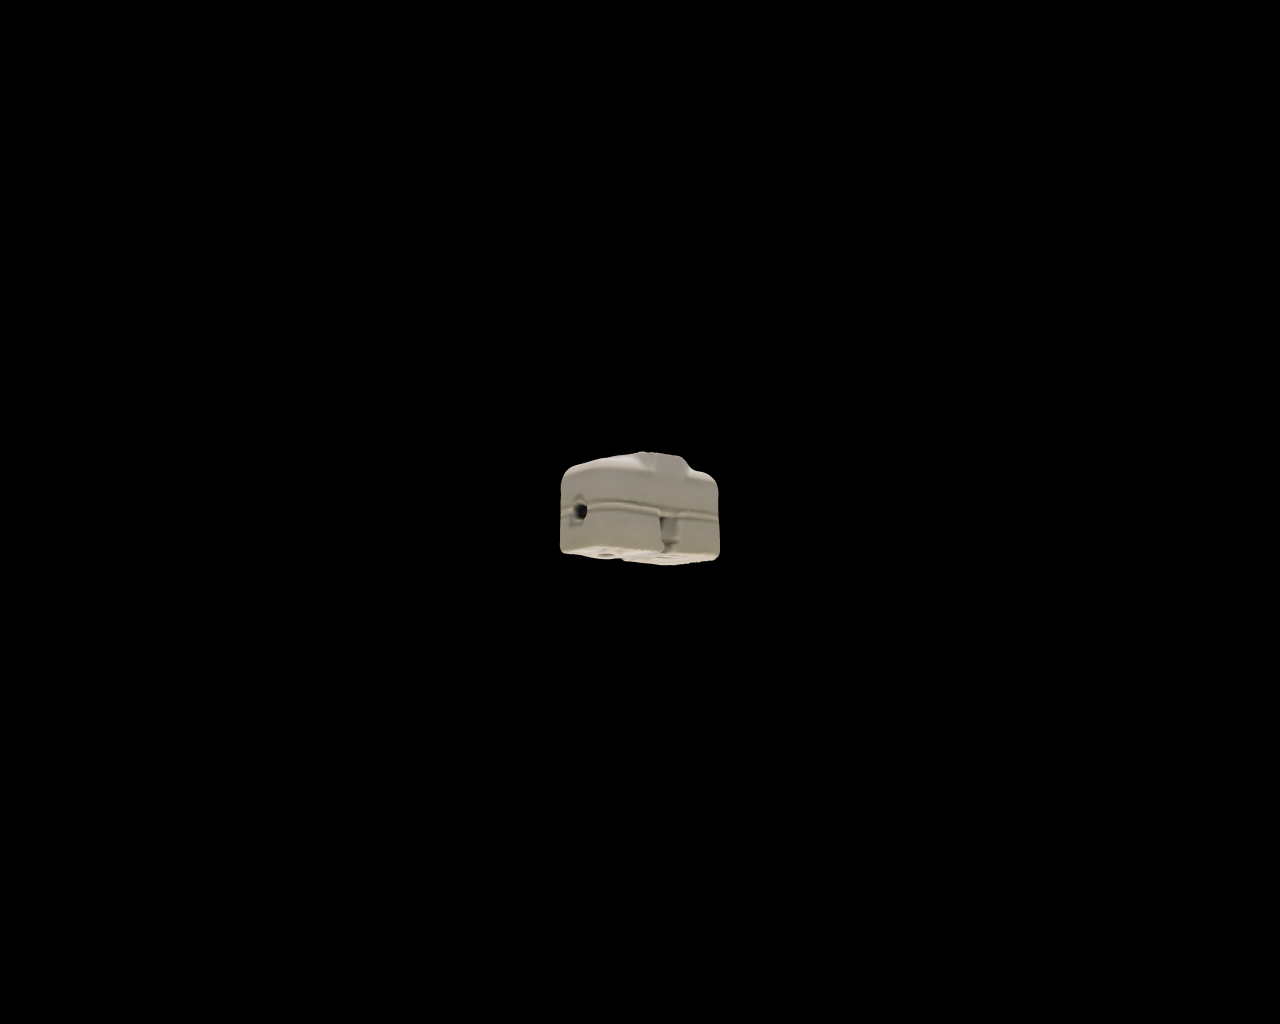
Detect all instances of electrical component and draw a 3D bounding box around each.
[{"bbox_3d":[0.001,-0.003,0.650,0.095,0.059,0.053,8,-13,-39],"label":"electrical component"}]
